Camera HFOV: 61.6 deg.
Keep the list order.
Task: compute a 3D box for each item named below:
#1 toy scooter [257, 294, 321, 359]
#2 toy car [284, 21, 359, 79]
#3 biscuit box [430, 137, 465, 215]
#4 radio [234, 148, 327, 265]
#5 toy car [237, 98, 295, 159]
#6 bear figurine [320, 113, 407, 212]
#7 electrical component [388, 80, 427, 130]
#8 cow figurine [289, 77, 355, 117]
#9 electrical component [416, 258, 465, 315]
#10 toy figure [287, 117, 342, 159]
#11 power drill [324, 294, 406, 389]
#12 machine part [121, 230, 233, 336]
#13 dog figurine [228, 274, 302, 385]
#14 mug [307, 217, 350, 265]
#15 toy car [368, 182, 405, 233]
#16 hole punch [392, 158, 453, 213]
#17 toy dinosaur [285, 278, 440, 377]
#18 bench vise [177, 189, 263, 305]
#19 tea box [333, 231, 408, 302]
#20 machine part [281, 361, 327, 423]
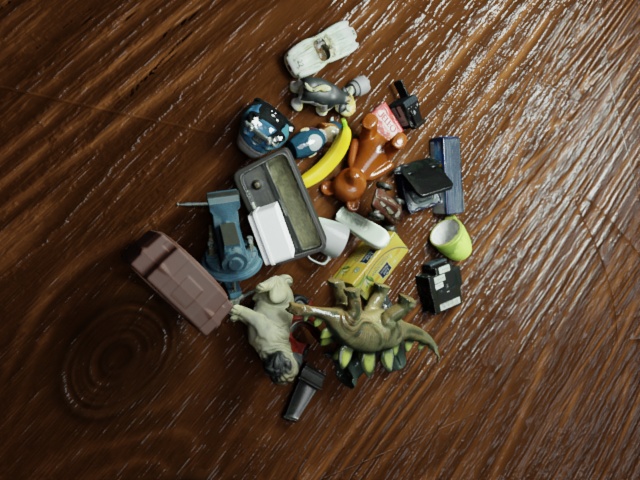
[{"bbox_3d":[-0.049,0.225,1.212,0.135,0.075,0.184,37,73,-16],"label":"toy scooter"},{"bbox_3d":[0.007,-0.433,1.221,0.202,0.056,0.073,-35,108,-22],"label":"toy car"},{"bbox_3d":[0.333,-0.169,1.414,0.063,0.059,0.202,-7,96,-27],"label":"biscuit box"},{"bbox_3d":[-0.084,-0.069,1.146,0.131,0.073,0.229,-21,100,7],"label":"radio"},{"bbox_3d":[-0.125,-0.221,1.127,0.109,0.162,0.103,35,117,-14],"label":"toy car"},{"bbox_3d":[0.096,-0.173,1.250,0.120,0.132,0.196,37,69,5],"label":"bear figurine"},{"bbox_3d":[0.207,-0.331,1.327,0.048,0.075,0.119,-38,114,-22],"label":"electrical component"},{"bbox_3d":[0.022,-0.324,1.213,0.167,0.098,0.068,4,84,-29],"label":"cow figurine"},{"bbox_3d":[0.319,0.118,1.423,0.115,0.058,0.134,-16,100,-29],"label":"electrical component"},{"bbox_3d":[-0.003,-0.232,1.229,0.154,0.058,0.064,-29,144,-26],"label":"toy figure"},{"bbox_3d":[0.112,0.245,1.311,0.207,0.086,0.231,-36,111,-31],"label":"power drill"},{"bbox_3d":[-0.268,0.076,1.013,0.087,0.202,0.200,-48,113,-18],"label":"machine part"},{"bbox_3d":[-0.080,0.185,1.127,0.172,0.121,0.191,-42,79,-5],"label":"dog figurine"},{"bbox_3d":[-0.003,-0.004,1.233,0.107,0.081,0.109,26,89,-15],"label":"mug"},{"bbox_3d":[0.163,-0.074,1.276,0.202,0.053,0.089,32,75,-67],"label":"toy car"},{"bbox_3d":[0.258,-0.138,1.364,0.142,0.092,0.116,-18,61,-17],"label":"hole punch"},{"bbox_3d":[0.124,0.198,1.203,0.471,0.105,0.198,13,102,-31],"label":"toy dinosaur"},{"bbox_3d":[-0.188,0.026,1.093,0.129,0.224,0.240,-17,131,-22],"label":"bench vise"},{"bbox_3d":[0.119,0.059,1.287,0.169,0.098,0.068,-49,115,-20],"label":"tea box"},{"bbox_3d":[-0.040,0.359,1.250,0.084,0.039,0.139,40,72,-30],"label":"machine part"}]
